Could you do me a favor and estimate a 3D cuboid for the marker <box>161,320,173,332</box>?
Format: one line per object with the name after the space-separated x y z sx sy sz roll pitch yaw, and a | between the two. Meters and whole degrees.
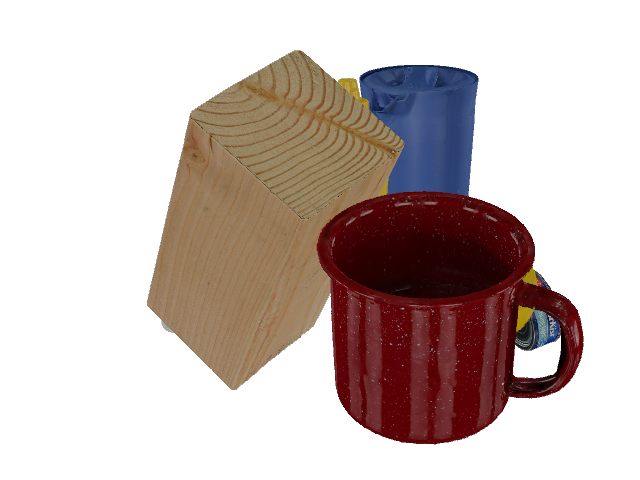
-0.131 0.052 1.011 0.020 0.020 0.121 0 22 2 | marker

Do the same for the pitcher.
0.120 -0.080 1.243 0.149 0.243 0.145 -5 23 -7 | pitcher

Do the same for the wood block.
-0.036 -0.005 0.667 0.090 0.091 0.206 -37 -17 -33 | wood block

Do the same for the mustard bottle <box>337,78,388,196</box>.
0.028 -0.065 1.064 0.096 0.192 0.058 -14 21 -36 | mustard bottle

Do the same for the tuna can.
0.221 0.074 1.148 0.033 0.086 0.086 -19 5 -15 | tuna can

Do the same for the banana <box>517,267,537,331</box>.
0.121 0.014 0.822 0.069 0.037 0.198 -7 32 -8 | banana

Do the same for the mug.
0.057 0.037 0.471 0.117 0.081 0.093 10 33 20 | mug
